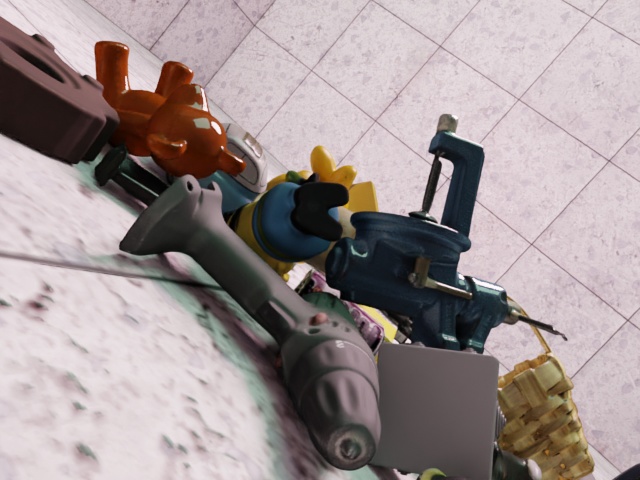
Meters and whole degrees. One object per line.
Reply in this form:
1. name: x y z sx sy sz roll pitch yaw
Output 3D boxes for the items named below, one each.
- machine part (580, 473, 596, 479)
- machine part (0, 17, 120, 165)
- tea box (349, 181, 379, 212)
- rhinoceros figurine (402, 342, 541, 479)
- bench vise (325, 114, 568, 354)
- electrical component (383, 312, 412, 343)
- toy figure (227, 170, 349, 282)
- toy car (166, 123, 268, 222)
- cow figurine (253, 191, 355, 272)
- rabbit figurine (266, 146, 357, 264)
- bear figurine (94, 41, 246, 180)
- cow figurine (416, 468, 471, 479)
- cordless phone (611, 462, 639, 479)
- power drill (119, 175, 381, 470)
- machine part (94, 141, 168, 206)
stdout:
1. machine part: 0.296 0.304 0.641 0.079 0.079 0.243 43 8 20
2. machine part: -0.260 -0.141 0.465 0.179 0.056 0.179 40 8 -7
3. tea box: 0.061 -0.010 0.941 0.068 0.098 0.169 14 66 -80
4. rhinoceros figurine: 0.122 0.177 0.492 0.190 0.073 0.112 40 5 -12
5. bench vise: 0.124 -0.004 0.537 0.224 0.240 0.129 15 -8 -8
6. electrical component: 0.104 0.097 0.822 0.134 0.058 0.114 42 -20 12
7. toy figure: -0.038 -0.015 0.536 0.089 0.082 0.180 40 -24 -9
8. toy car: -0.123 -0.096 0.701 0.161 0.103 0.109 40 21 -17
9. cow figurine: -0.001 -0.002 0.660 0.195 0.085 0.127 31 -37 15
10. rabbit figurine: -0.014 -0.060 0.821 0.122 0.162 0.173 36 20 27
11. bear figurine: -0.161 -0.136 0.564 0.120 0.131 0.196 6 7 -41
12. cow figurine: 0.128 0.211 0.338 0.167 0.068 0.098 40 0 -22
13. cordless phone: 0.277 0.273 0.409 0.184 0.146 0.089 37 15 -12
14. power drill: -0.040 0.045 0.395 0.207 0.086 0.232 37 5 0
15. machine part: -0.144 -0.034 0.506 0.138 0.039 0.084 40 11 -23
